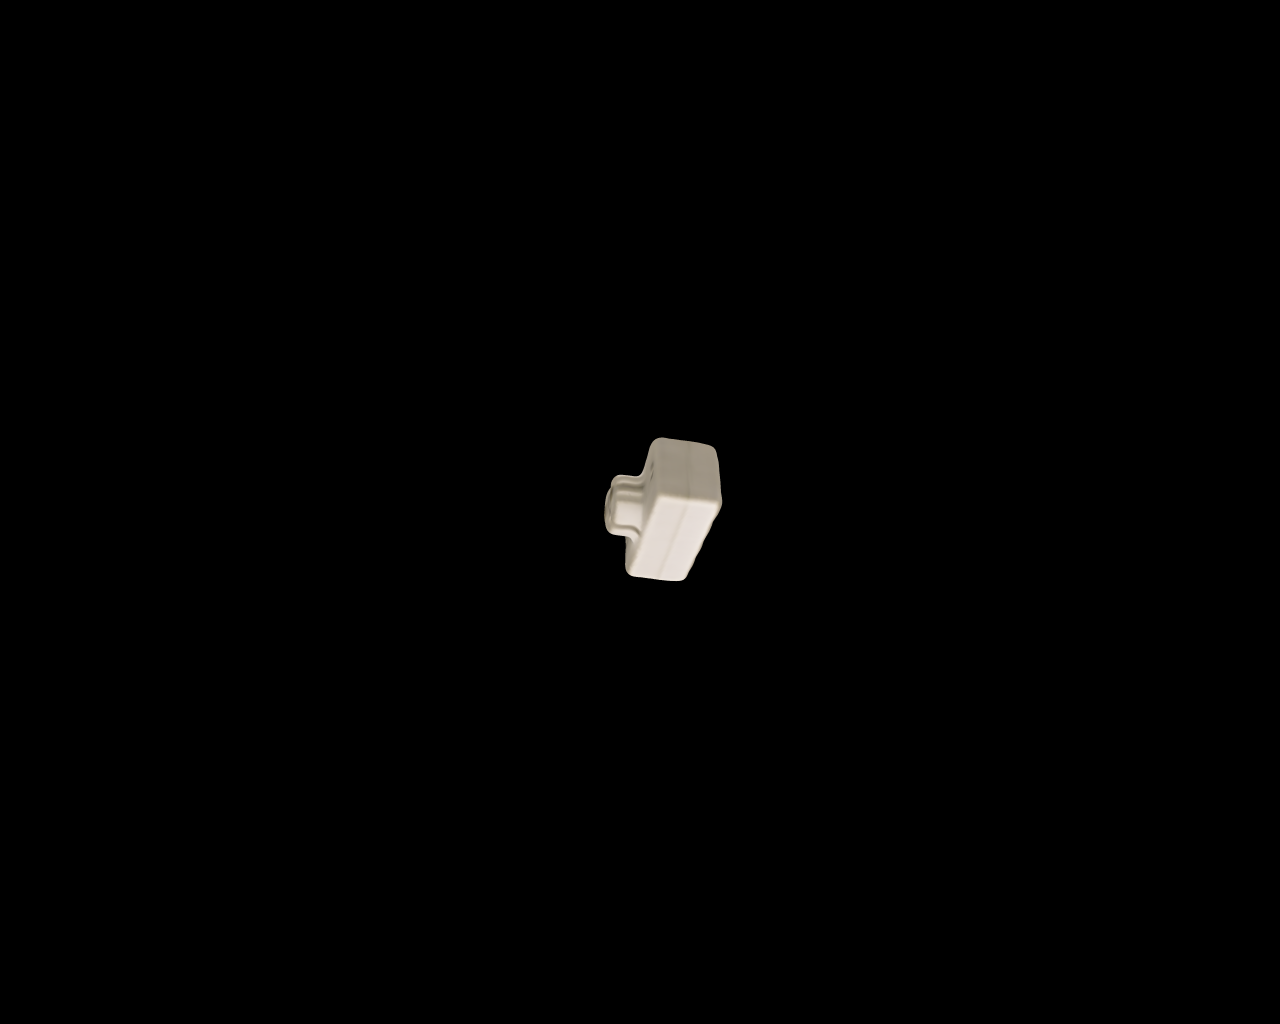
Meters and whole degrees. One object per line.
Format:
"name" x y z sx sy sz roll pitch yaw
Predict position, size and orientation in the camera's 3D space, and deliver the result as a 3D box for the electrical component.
"electrical component" 0.001 -0.003 0.650 0.076 0.047 0.083 8 -39 -10
